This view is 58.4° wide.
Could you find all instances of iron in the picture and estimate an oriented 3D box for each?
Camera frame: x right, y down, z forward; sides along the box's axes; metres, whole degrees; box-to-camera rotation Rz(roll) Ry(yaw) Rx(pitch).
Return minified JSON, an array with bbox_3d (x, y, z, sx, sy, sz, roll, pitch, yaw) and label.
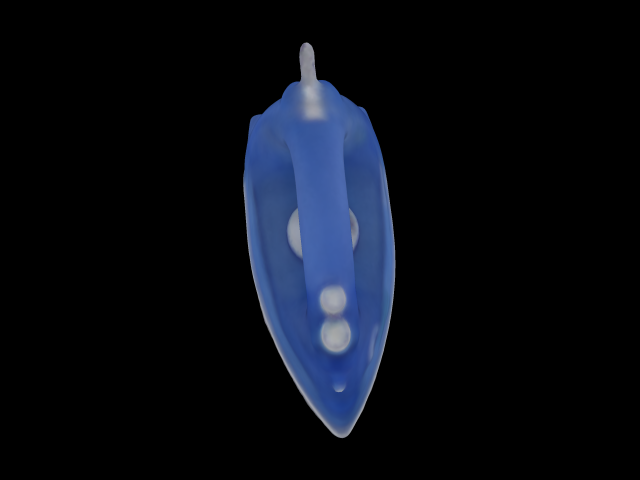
[{"bbox_3d":[0.004,0.001,0.400,0.118,0.141,0.258,-7,70,-2],"label":"iron"}]
